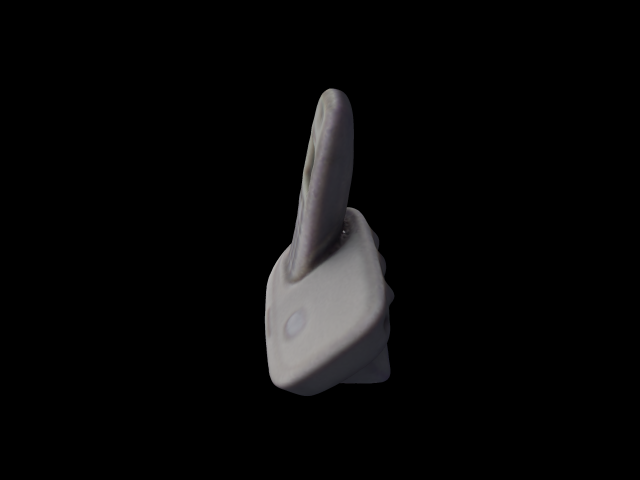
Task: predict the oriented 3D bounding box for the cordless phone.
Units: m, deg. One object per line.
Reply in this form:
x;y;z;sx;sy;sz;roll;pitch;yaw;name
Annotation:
0.004;0.001;0.400;0.094;0.185;0.147;-5;35;-6;cordless phone
